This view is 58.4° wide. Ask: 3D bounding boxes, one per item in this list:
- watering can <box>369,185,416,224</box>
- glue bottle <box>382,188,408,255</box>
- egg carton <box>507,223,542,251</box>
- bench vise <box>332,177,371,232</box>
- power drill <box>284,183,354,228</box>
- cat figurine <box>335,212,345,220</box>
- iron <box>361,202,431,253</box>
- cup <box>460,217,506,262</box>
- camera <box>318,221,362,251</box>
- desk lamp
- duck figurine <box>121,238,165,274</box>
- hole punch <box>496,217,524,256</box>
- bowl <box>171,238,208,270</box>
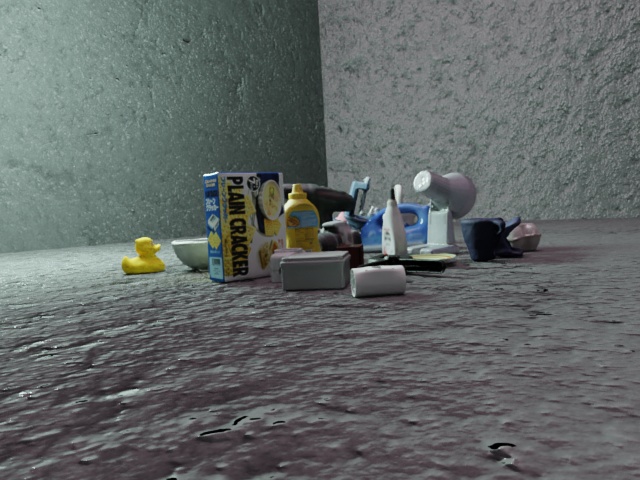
[{"bbox_3d":[0.242,-0.078,1.821,0.173,0.194,0.100,-4,4,-18],"label":"watering can"},{"bbox_3d":[0.171,-0.036,1.345,0.037,0.173,0.078,-5,4,-22],"label":"glue bottle"},{"bbox_3d":[0.479,-0.007,1.457,0.107,0.069,0.150,-5,4,-23],"label":"egg carton"},{"bbox_3d":[0.092,-0.078,1.735,0.207,0.220,0.121,-3,4,2],"label":"bench vise"},{"bbox_3d":[-0.010,-0.062,1.659,0.230,0.208,0.075,-4,4,-20],"label":"power drill"},{"bbox_3d":[0.090,-0.034,1.860,0.128,0.118,0.067,-3,4,-2],"label":"cat figurine"},{"bbox_3d":[0.218,-0.039,1.630,0.258,0.141,0.119,-3,4,6],"label":"iron"},{"bbox_3d":[0.360,0.000,1.238,0.092,0.095,0.117,-5,4,-23],"label":"cup"},{"bbox_3d":[0.013,0.005,1.414,0.142,0.101,0.137,0,4,37],"label":"camera"},{"bbox_3d":[0.306,-0.070,1.466,0.117,0.213,0.204,0,5,45],"label":"desk lamp"},{"bbox_3d":[-0.434,0.037,1.405,0.105,0.086,0.077,-6,4,-37],"label":"duck figurine"},{"bbox_3d":[0.416,-0.007,1.324,0.101,0.091,0.109,-2,4,19],"label":"hole punch"},{"bbox_3d":[-0.276,0.035,1.401,0.167,0.075,0.167,-3,3,0],"label":"bowl"}]
